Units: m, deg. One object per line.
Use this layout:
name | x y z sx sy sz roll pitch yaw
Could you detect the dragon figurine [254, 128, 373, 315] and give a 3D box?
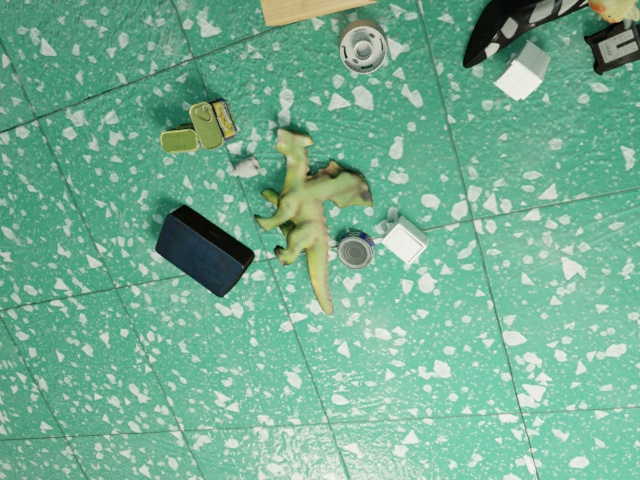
dragon figurine | 0.003 -0.057 1.132 0.241 0.409 0.123 -31 4 17
